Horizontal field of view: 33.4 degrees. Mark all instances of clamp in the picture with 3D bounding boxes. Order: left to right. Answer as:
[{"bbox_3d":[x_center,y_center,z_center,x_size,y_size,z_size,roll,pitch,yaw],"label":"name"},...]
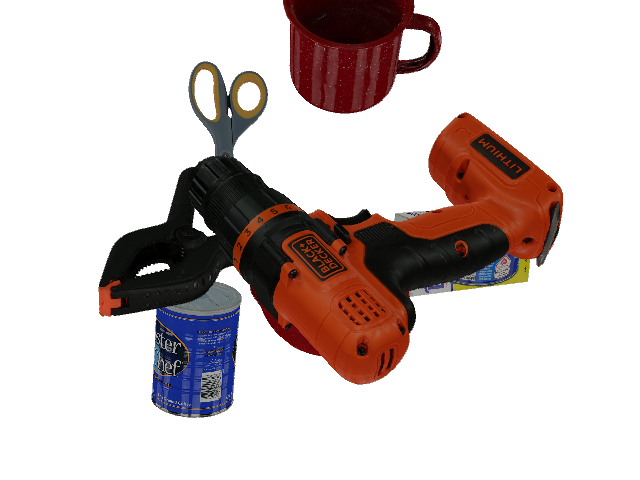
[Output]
[{"bbox_3d":[-0.119,0.002,0.925,0.165,0.036,0.209,30,41,32],"label":"clamp"}]

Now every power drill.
[{"bbox_3d":[0.035,-0.013,0.641,0.187,0.057,0.185,-25,53,-26],"label":"power drill"}]

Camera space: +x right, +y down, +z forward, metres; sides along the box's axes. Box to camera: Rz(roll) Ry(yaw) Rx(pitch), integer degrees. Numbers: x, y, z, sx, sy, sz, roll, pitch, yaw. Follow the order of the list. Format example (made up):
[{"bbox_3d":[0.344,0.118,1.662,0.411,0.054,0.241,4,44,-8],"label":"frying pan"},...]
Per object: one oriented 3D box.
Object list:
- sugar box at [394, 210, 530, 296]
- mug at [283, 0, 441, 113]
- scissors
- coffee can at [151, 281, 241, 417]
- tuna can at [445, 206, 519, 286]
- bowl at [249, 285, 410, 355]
[{"bbox_3d":[0.168,0.010,1.253,0.175,0.093,0.048,-7,17,-30],"label":"sugar box"},{"bbox_3d":[0.030,-0.148,0.787,0.117,0.093,0.081,3,-32,-1],"label":"mug"},{"bbox_3d":[-0.088,-0.100,1.161,0.096,0.202,0.016,-15,-4,-18],"label":"scissors"},{"bbox_3d":[-0.152,0.130,1.305,0.103,0.140,0.103,5,18,-2],"label":"coffee can"},{"bbox_3d":[0.131,0.003,0.924,0.086,0.034,0.086,1,30,-1],"label":"tuna can"},{"bbox_3d":[0.007,0.070,1.080,0.162,0.055,0.162,5,28,-3],"label":"bowl"}]
